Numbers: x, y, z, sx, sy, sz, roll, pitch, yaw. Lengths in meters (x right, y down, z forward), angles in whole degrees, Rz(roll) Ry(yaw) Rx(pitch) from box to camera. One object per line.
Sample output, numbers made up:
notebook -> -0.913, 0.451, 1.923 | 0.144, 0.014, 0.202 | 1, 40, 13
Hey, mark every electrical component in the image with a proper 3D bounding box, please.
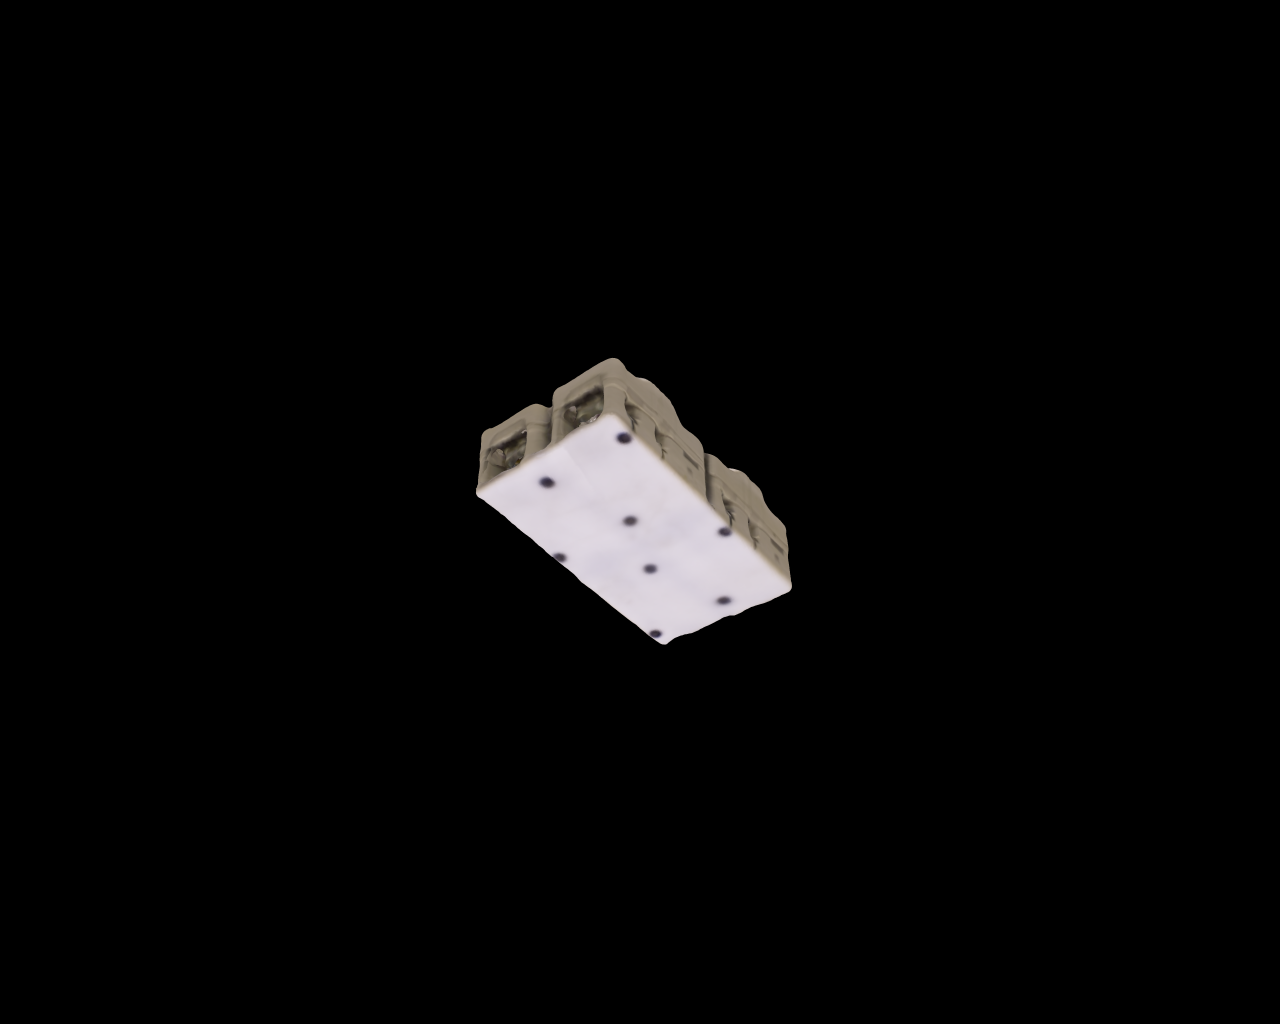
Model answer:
electrical component -> 0.001, -0.003, 0.650 | 0.105, 0.060, 0.186 | -27, -49, 26
